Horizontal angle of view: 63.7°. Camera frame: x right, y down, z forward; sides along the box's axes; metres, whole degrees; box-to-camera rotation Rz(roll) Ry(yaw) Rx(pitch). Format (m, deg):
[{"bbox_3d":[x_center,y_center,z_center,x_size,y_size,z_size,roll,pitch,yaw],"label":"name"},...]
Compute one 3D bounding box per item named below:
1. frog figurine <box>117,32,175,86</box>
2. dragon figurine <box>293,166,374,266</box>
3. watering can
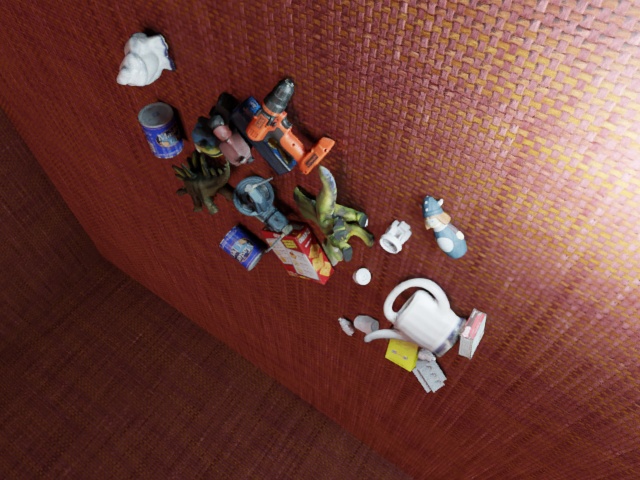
[{"bbox_3d":[-0.464,-0.446,1.309,0.123,0.162,0.135,38,153,5],"label":"frog figurine"},{"bbox_3d":[0.004,-0.069,1.366,0.245,0.124,0.401,25,149,43],"label":"dragon figurine"},{"bbox_3d":[0.269,0.245,1.457,0.225,0.106,0.340,37,134,10],"label":"watering can"}]
